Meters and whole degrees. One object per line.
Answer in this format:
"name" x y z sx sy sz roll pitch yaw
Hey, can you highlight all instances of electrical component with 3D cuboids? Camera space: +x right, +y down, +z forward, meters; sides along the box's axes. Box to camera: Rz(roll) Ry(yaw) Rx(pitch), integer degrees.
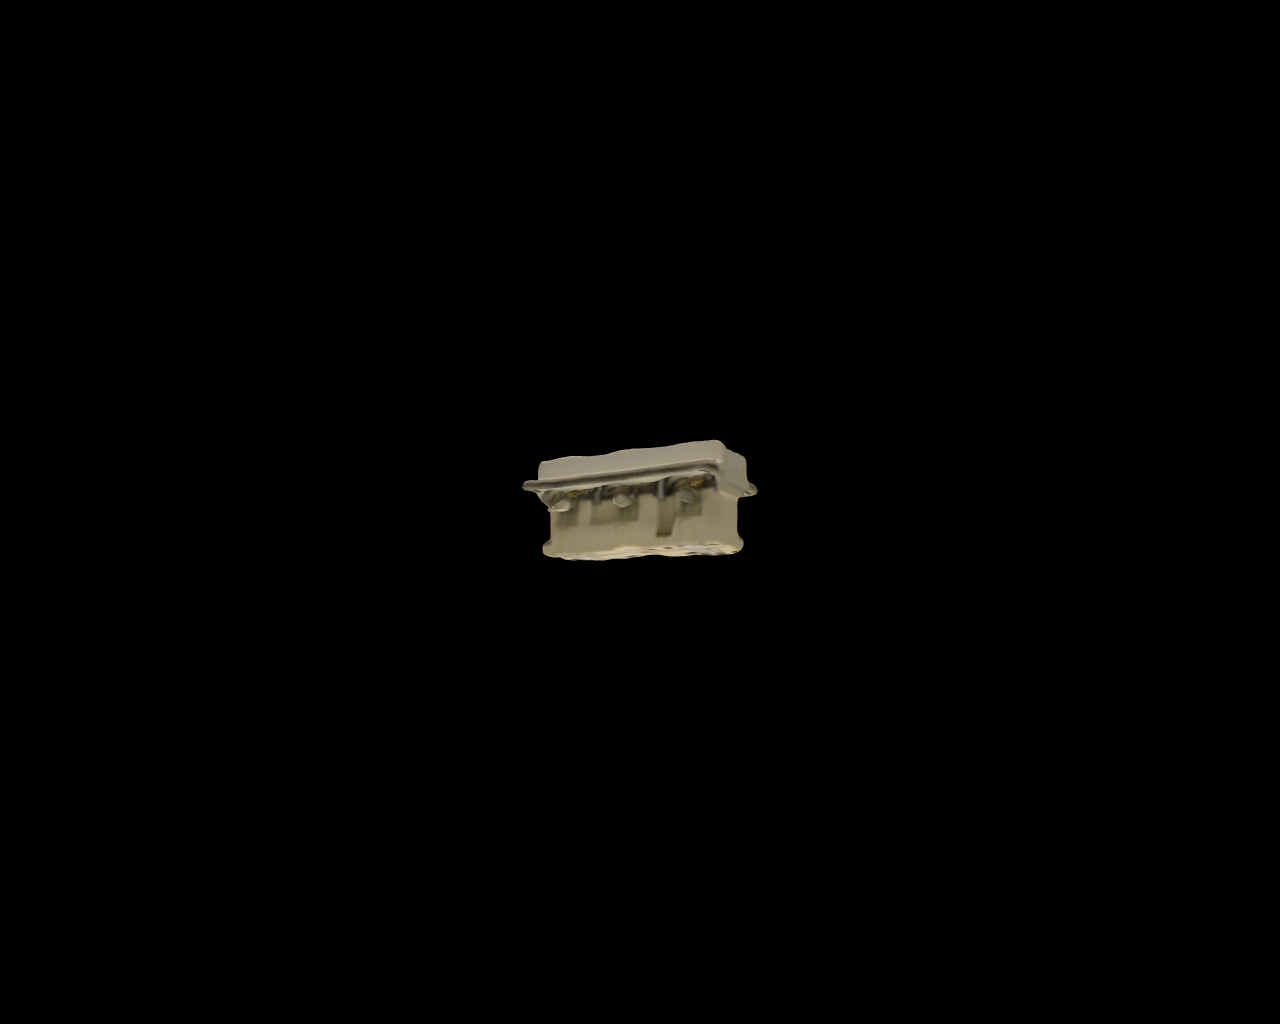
"electrical component" 0.001 -0.003 0.650 0.121 0.063 0.078 -5 -11 24
